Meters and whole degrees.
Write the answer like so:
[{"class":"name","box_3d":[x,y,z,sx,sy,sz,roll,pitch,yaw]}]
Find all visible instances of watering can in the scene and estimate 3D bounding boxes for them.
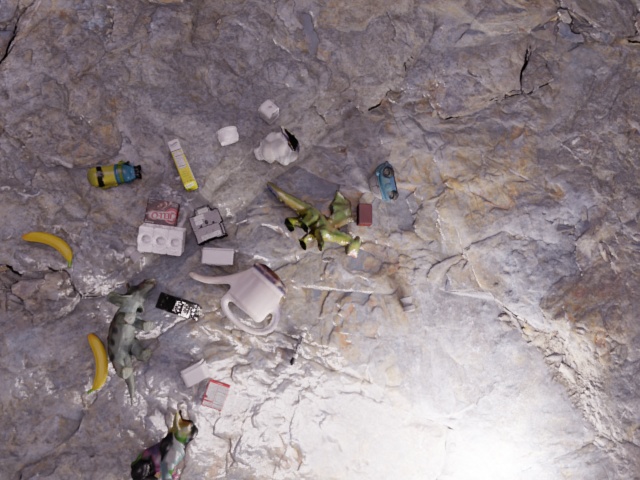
[{"class":"watering can","box_3d":[-0.264,0.168,1.794,0.347,0.103,0.226,43,77,-4]}]

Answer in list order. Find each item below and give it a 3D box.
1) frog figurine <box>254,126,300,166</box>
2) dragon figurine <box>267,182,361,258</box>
[{"class":"frog figurine","box_3d":[-0.160,-0.337,1.934,0.158,0.124,0.137,-32,92,25]},{"class":"dragon figurine","box_3d":[0.006,-0.096,1.905,0.246,0.120,0.411,-32,85,-28]}]
